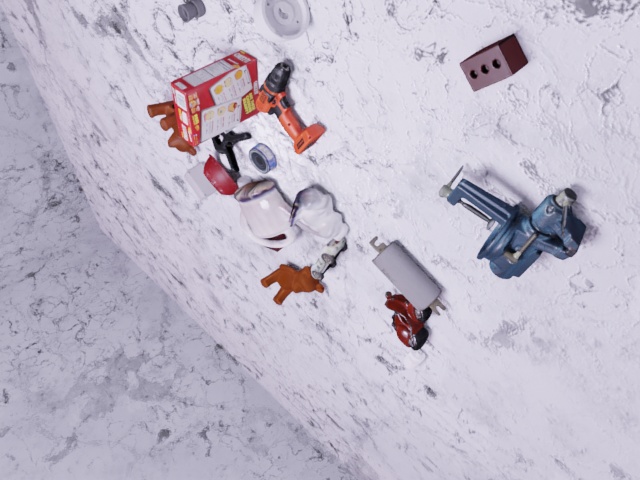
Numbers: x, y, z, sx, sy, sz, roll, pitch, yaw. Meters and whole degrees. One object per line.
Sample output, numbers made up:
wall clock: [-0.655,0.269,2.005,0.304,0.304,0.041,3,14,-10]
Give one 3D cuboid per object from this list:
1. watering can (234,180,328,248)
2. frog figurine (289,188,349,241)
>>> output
watering can: [-0.128,-0.078,1.528,0.346,0.106,0.221,-6,118,41]
frog figurine: [0.004,-0.069,1.370,0.159,0.126,0.134,14,138,-7]
